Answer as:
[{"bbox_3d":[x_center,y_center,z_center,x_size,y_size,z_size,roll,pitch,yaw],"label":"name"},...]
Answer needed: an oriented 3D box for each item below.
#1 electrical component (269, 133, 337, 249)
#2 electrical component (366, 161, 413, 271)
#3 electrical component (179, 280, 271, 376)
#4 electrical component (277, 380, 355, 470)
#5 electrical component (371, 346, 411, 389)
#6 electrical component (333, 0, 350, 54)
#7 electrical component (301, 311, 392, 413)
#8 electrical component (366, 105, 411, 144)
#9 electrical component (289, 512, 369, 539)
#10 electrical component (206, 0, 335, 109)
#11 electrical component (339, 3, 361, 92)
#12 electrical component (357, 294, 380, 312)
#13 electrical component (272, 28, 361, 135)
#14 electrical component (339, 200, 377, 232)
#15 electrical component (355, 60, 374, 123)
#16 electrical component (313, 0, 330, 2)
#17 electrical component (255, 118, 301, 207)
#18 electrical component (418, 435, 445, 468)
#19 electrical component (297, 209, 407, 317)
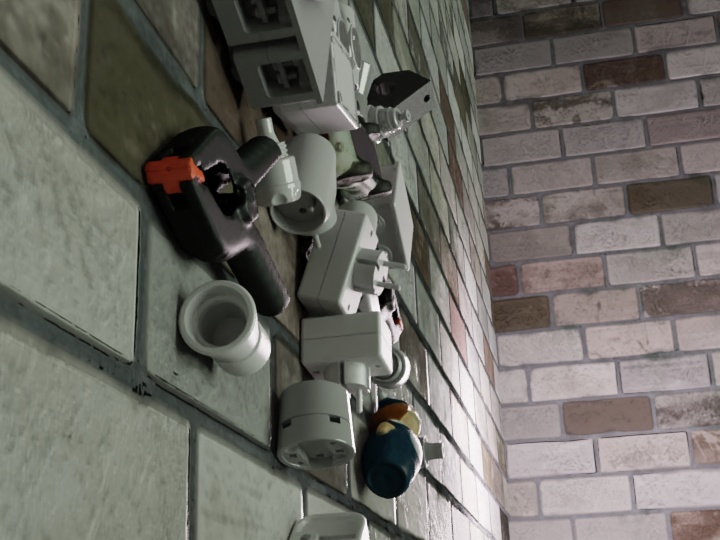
[{"bbox_3d":[-0.040,-0.054,0.844,0.077,0.043,0.079,-83,163,-50],"label":"electrical component"},{"bbox_3d":[0.025,-0.056,1.162,0.099,0.048,0.099,-81,161,-53],"label":"electrical component"},{"bbox_3d":[-0.075,0.037,0.624,0.065,0.044,0.044,69,18,-67],"label":"electrical component"},{"bbox_3d":[-0.032,0.110,0.768,0.055,0.055,0.047,67,16,-56],"label":"electrical component"},{"bbox_3d":[0.027,0.099,1.102,0.062,0.043,0.043,39,46,-72],"label":"electrical component"},{"bbox_3d":[-0.038,-0.194,0.929,0.079,0.044,0.077,-52,134,-74],"label":"electrical component"},{"bbox_3d":[-0.010,0.079,0.863,0.047,0.066,0.076,63,24,-62],"label":"electrical component"},{"bbox_3d":[0.014,-0.150,1.103,0.040,0.078,0.040,35,50,-56],"label":"electrical component"},{"bbox_3d":[-0.022,0.220,0.753,0.095,0.054,0.059,-65,147,-70],"label":"electrical component"},{"bbox_3d":[-0.062,-0.217,0.780,0.105,0.060,0.186,72,16,-46],"label":"electrical component"},{"bbox_3d":[-0.021,-0.201,1.022,0.079,0.044,0.077,46,39,-72],"label":"electrical component"},{"bbox_3d":[-0.007,0.026,0.957,0.076,0.047,0.065,-71,152,-66],"label":"electrical component"},{"bbox_3d":[-0.038,-0.146,0.860,0.096,0.061,0.061,31,53,-76],"label":"electrical component"},{"bbox_3d":[-0.006,-0.032,1.015,0.078,0.040,0.040,-82,162,-51],"label":"electrical component"},{"bbox_3d":[-0.009,-0.173,1.077,0.044,0.044,0.065,63,28,-61],"label":"electrical component"},{"bbox_3d":[-0.004,-0.209,0.736,0.081,0.064,0.042,-50,132,-73],"label":"electrical component"},{"bbox_3d":[-0.063,-0.077,0.764,0.035,0.035,0.061,-47,127,-76],"label":"electrical component"},{"bbox_3d":[0.060,0.198,1.166,0.043,0.062,0.043,-6,90,-79],"label":"electrical component"},{"bbox_3d":[0.000,0.000,0.882,0.047,0.076,0.083,64,40,-61],"label":"electrical component"}]
